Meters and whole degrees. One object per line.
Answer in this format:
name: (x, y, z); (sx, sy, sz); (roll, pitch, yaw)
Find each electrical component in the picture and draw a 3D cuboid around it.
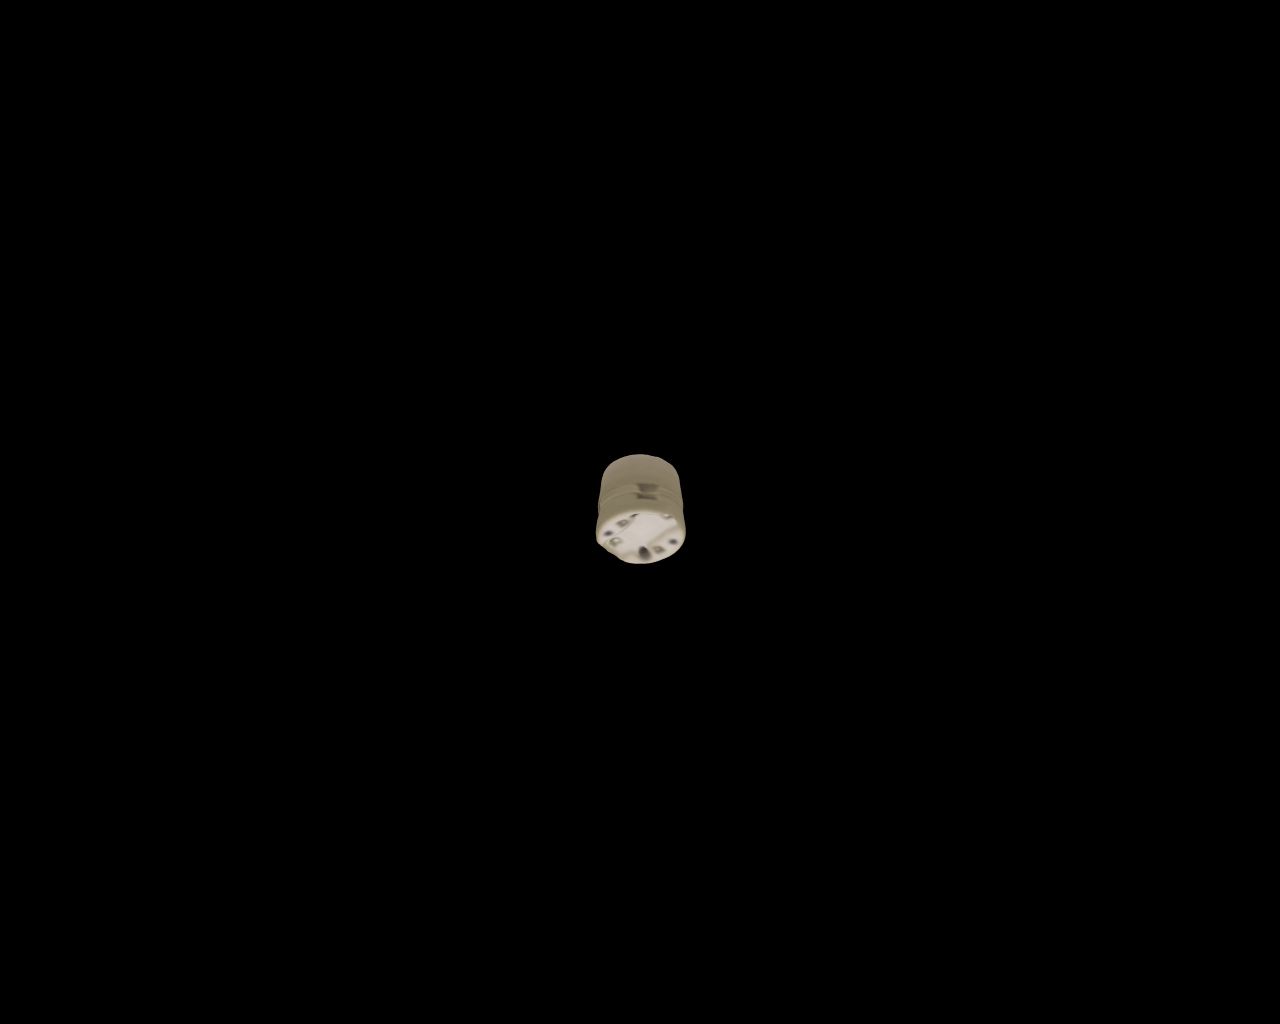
electrical component: (0.001, -0.003, 0.650); (0.055, 0.047, 0.055); (0, -38, 0)
